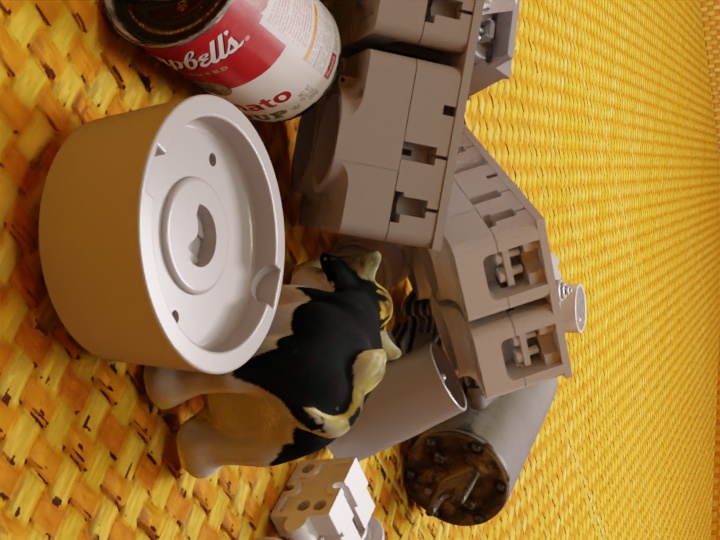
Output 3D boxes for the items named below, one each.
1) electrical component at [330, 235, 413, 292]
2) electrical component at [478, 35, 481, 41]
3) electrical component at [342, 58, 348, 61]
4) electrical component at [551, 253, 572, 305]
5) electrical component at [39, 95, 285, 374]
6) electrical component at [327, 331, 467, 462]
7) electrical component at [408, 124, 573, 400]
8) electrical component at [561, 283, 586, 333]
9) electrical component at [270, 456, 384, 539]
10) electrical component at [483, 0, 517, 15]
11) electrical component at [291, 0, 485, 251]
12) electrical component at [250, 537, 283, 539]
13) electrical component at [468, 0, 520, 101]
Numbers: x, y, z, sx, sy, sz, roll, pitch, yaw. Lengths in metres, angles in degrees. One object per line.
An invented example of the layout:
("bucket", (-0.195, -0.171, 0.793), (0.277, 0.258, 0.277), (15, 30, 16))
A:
("electrical component", (0.000, 0.000, 0.638), (0.062, 0.048, 0.048), (-47, 131, -49))
("electrical component", (0.041, -0.154, 0.705), (0.138, 0.074, 0.052), (55, 39, -51))
("electrical component", (-0.004, -0.139, 0.637), (0.045, 0.045, 0.055), (-35, 120, -63))
("electrical component", (0.114, 0.016, 0.831), (0.061, 0.096, 0.061), (19, 71, -64))
("electrical component", (-0.081, -0.013, 0.429), (0.108, 0.060, 0.108), (-2, 90, -66))
("electrical component", (0.010, 0.061, 0.619), (0.079, 0.077, 0.043), (65, 14, 11))
("electrical component", (0.063, -0.016, 0.669), (0.186, 0.060, 0.105), (-113, -173, -61))
("electrical component", (0.151, 0.031, 0.941), (0.079, 0.077, 0.043), (27, 64, -63))
("electrical component", (-0.015, 0.139, 0.591), (0.055, 0.048, 0.066), (67, 31, -26))
("electrical component", (0.043, -0.229, 0.694), (0.150, 0.089, 0.061), (53, 41, -53))
("electrical component", (0.013, -0.110, 0.562), (0.105, 0.060, 0.186), (-162, -99, -75))
("electrical component", (-0.039, 0.160, 0.533), (0.055, 0.045, 0.045), (53, 41, -53))
("electrical component", (0.081, -0.199, 0.805), (0.063, 0.079, 0.121), (27, 59, -31))
